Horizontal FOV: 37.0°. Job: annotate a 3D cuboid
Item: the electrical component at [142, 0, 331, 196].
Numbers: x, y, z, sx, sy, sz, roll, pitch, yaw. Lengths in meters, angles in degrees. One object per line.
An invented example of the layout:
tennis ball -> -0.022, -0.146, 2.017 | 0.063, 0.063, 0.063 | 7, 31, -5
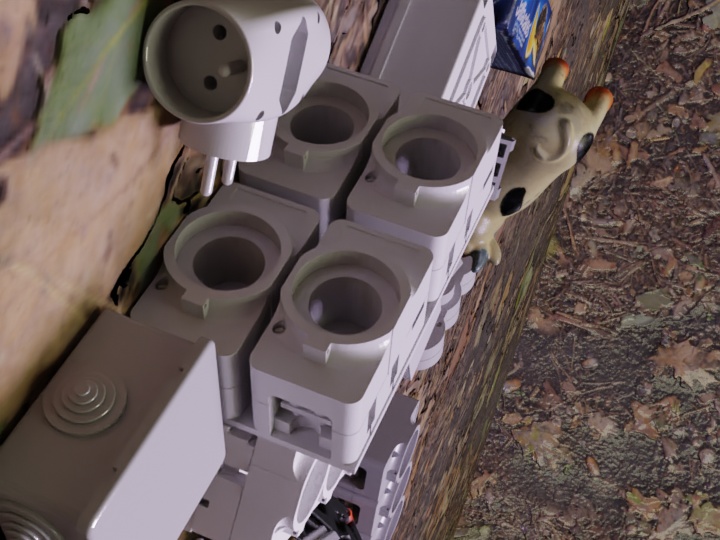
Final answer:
electrical component -> -0.049, -0.067, 0.415 | 0.077, 0.043, 0.079 | -42, 150, -64

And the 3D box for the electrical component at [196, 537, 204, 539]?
electrical component -> -0.099, 0.168, 0.543 | 0.076, 0.047, 0.065 | -53, 158, -52

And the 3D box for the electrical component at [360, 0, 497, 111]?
electrical component -> 0.043, -0.122, 0.682 | 0.108, 0.056, 0.108 | 55, 56, -74

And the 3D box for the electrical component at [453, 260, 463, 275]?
electrical component -> 0.037, -0.016, 0.798 | 0.121, 0.063, 0.078 | -43, 150, -63

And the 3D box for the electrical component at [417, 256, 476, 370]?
electrical component -> 0.069, 0.019, 1.002 | 0.073, 0.052, 0.138 | 89, 24, -56

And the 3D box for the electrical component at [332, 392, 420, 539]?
electrical component -> 0.009, 0.189, 0.981 | 0.089, 0.062, 0.150 | -56, 161, -47

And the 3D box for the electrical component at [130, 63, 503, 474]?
electrical component -> -0.013, -0.014, 0.501 | 0.060, 0.105, 0.186 | 94, 20, -50

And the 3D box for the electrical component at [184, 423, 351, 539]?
electrical component -> -0.039, 0.102, 0.658 | 0.150, 0.062, 0.089 | -30, 138, -70

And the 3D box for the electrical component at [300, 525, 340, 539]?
electrical component -> -0.057, 0.216, 0.658 | 0.109, 0.056, 0.109 | -38, 170, 6

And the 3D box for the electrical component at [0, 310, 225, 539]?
electrical component -> -0.096, 0.076, 0.418 | 0.099, 0.048, 0.099 | 94, 20, -50
